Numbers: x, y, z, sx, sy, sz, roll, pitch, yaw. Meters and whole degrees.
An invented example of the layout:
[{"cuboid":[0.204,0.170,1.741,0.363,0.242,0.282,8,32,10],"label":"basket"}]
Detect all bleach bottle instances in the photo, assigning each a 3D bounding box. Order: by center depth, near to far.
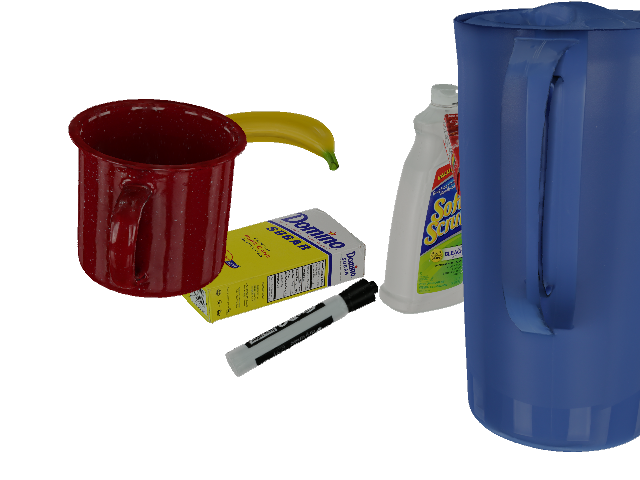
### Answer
[{"cuboid":[0.124,-0.048,1.195,0.102,0.251,0.068,-9,23,-28],"label":"bleach bottle"}]

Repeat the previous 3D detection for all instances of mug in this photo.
[{"cuboid":[-0.090,-0.017,0.568,0.093,0.081,0.117,8,28,0],"label":"mug"}]

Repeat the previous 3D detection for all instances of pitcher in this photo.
[{"cuboid":[0.135,-0.007,0.593,0.149,0.243,0.145,-7,17,-19],"label":"pitcher"}]

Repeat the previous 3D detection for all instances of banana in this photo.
[{"cuboid":[-0.065,-0.126,1.261,0.198,0.037,0.069,8,40,16],"label":"banana"}]

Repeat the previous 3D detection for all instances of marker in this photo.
[{"cuboid":[-0.011,0.060,0.764,0.121,0.020,0.020,-28,8,-15],"label":"marker"}]

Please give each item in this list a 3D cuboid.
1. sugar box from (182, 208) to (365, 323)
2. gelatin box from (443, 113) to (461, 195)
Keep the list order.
[{"cuboid":[-0.053,0.021,1.053,0.176,0.048,0.093,-19,36,-27],"label":"sugar box"},{"cuboid":[0.140,-0.068,0.796,0.089,0.030,0.073,-4,38,0],"label":"gelatin box"}]
